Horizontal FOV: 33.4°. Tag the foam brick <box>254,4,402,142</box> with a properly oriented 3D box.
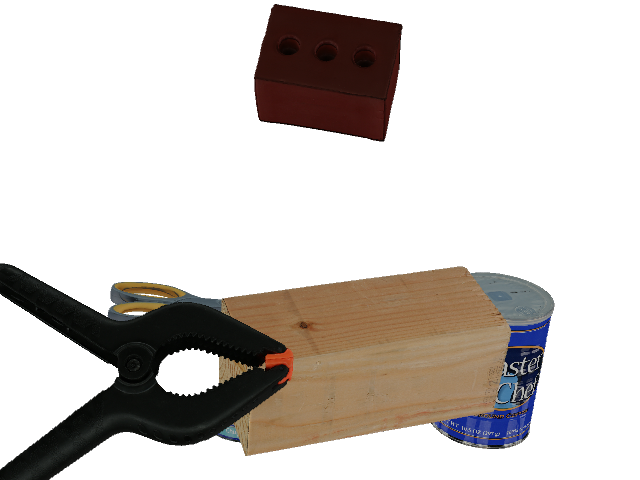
[{"bbox_3d":[0.005,-0.097,0.619,0.078,0.053,0.051,10,-21,8],"label":"foam brick"}]

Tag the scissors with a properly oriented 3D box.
[{"bbox_3d":[-0.099,0.066,0.946,0.202,0.016,0.096,9,19,14],"label":"scissors"}]

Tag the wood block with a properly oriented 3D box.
[{"bbox_3d":[0.031,0.090,0.837,0.205,0.090,0.091,-7,35,-17],"label":"wood block"}]

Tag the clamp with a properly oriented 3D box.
[{"bbox_3d":[-0.124,0.077,0.686,0.210,0.164,0.036,-9,-25,-7],"label":"clamp"}]

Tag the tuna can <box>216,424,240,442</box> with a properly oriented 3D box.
[{"bbox_3d":[-0.077,0.183,1.130,0.086,0.034,0.086,5,12,-1],"label":"tuna can"}]

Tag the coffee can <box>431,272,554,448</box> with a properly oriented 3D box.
[{"bbox_3d":[0.164,0.115,1.038,0.103,0.140,0.103,5,23,-2],"label":"coffee can"}]
